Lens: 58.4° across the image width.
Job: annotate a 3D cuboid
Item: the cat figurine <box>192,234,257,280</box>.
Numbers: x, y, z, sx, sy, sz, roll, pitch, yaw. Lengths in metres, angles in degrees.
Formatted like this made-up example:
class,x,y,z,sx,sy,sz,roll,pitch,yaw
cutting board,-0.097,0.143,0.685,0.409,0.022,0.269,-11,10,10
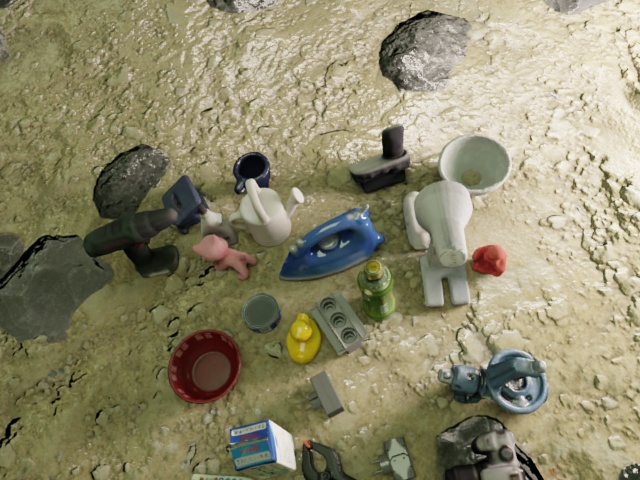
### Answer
class,x,y,z,sx,sy,sz,roll,pitch,yaw
cat figurine,-0.223,0.029,1.326,0.127,0.118,0.067,16,67,16

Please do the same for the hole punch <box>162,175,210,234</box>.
class,x,y,z,sx,sy,sz,roll,pitch,yaw
hole punch,-0.338,-0.089,1.418,0.101,0.091,0.108,-30,63,-7

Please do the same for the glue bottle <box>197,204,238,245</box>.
class,x,y,z,sx,sy,sz,roll,pitch,yaw
glue bottle,-0.250,-0.037,1.332,0.078,0.173,0.037,-9,62,5

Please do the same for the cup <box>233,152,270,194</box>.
class,x,y,z,sx,sy,sz,roll,pitch,yaw
cup,-0.166,-0.147,1.418,0.091,0.095,0.118,23,69,19

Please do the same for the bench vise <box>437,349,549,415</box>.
class,x,y,z,sx,sy,sz,roll,pitch,yaw
bench vise,0.331,0.266,1.062,0.207,0.220,0.121,-14,62,2

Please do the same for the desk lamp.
class,x,y,z,sx,sy,sz,roll,pitch,yaw
desk lamp,0.266,0.010,1.203,0.118,0.214,0.203,-6,63,6

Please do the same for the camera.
class,x,y,z,sx,sy,sz,roll,pitch,yaw
camera,0.299,0.429,1.053,0.136,0.101,0.143,-9,63,5

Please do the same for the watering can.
class,x,y,z,sx,sy,sz,roll,pitch,yaw
watering can,-0.126,-0.074,1.319,0.173,0.194,0.100,-36,64,-9

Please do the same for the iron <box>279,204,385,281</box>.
class,x,y,z,sx,sy,sz,roll,pitch,yaw
iron,0.012,0.005,1.288,0.258,0.142,0.118,-27,63,-5

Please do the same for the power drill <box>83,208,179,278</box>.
class,x,y,z,sx,sy,sz,roll,pitch,yaw
power drill,-0.405,0.007,1.315,0.229,0.209,0.075,-14,62,2

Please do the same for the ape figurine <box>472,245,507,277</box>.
class,x,y,z,sx,sy,sz,roll,pitch,yaw
ape figurine,0.373,0.038,1.241,0.076,0.092,0.077,-29,63,-6

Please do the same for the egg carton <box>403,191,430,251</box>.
class,x,y,z,sx,sy,sz,roll,pitch,yaw
egg carton,0.248,-0.048,1.317,0.107,0.069,0.150,-10,63,4

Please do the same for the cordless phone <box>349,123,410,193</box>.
class,x,y,z,sx,sy,sz,roll,pitch,yaw
cordless phone,0.137,-0.204,1.347,0.147,0.185,0.094,-23,62,-3

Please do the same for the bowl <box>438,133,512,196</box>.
class,x,y,z,sx,sy,sz,roll,pitch,yaw
bowl,0.362,-0.165,1.355,0.167,0.075,0.167,-4,63,7

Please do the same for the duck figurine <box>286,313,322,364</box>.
class,x,y,z,sx,sy,sz,roll,pitch,yaw
duck figurine,-0.040,0.207,1.226,0.077,0.086,0.104,4,64,11
